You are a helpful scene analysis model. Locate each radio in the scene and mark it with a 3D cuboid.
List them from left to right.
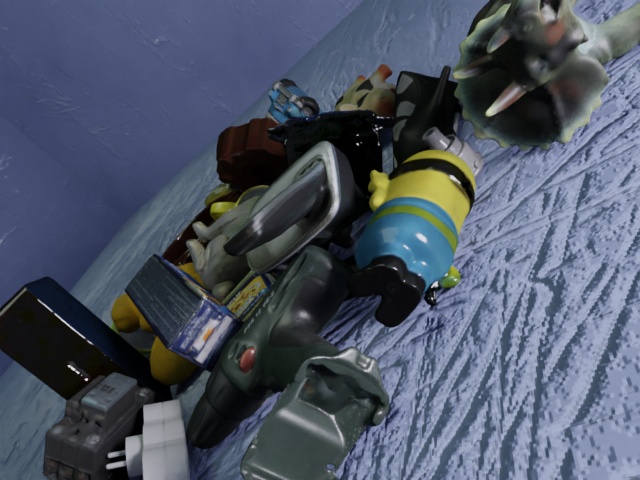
[{"bbox_3d":[-0.296,0.149,0.682,0.073,0.229,0.131,-46,16,-10],"label":"radio"}]

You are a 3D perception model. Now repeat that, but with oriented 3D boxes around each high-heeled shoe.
[{"bbox_3d":[0.122,-0.133,0.668,0.249,0.086,0.145,-62,-12,-80],"label":"high-heeled shoe"}]

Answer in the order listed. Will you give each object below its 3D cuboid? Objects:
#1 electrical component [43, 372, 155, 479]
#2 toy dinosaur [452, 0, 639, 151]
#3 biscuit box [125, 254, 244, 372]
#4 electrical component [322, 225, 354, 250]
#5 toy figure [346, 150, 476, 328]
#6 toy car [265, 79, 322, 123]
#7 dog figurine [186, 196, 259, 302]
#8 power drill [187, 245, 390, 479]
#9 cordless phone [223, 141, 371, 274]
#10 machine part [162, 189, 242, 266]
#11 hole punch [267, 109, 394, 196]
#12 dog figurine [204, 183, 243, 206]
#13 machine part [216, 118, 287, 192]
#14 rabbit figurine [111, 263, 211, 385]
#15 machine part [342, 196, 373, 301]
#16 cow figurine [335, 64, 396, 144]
[{"bbox_3d":[-0.230,0.210,0.565,0.115,0.058,0.134,-55,-20,-70],"label":"electrical component"},{"bbox_3d":[0.209,-0.210,0.549,0.192,0.131,0.405,-38,15,21],"label":"toy dinosaur"},{"bbox_3d":[-0.159,0.073,0.604,0.063,0.059,0.203,-55,33,-8],"label":"biscuit box"},{"bbox_3d":[-0.002,-0.001,0.642,0.102,0.045,0.078,2,81,53],"label":"electrical component"},{"bbox_3d":[0.083,-0.009,0.452,0.089,0.082,0.180,-11,28,27],"label":"toy figure"},{"bbox_3d":[-0.037,-0.174,0.860,0.103,0.161,0.109,-47,60,5],"label":"toy car"},{"bbox_3d":[-0.063,-0.008,0.705,0.190,0.121,0.172,-32,40,8],"label":"dog figurine"},{"bbox_3d":[-0.034,0.122,0.442,0.232,0.086,0.207,-56,14,1],"label":"power drill"},{"bbox_3d":[-0.045,-0.010,0.511,0.146,0.088,0.184,-37,2,35],"label":"cordless phone"},{"bbox_3d":[-0.199,0.015,0.952,0.201,0.087,0.201,-25,29,47],"label":"machine part"},{"bbox_3d":[0.018,-0.094,0.640,0.142,0.115,0.092,-5,11,6],"label":"hole punch"},{"bbox_3d":[-0.124,-0.108,1.017,0.219,0.108,0.192,-44,22,18],"label":"dog figurine"},{"bbox_3d":[-0.069,-0.114,0.816,0.179,0.179,0.056,-20,55,50],"label":"machine part"},{"bbox_3d":[-0.189,0.119,0.739,0.162,0.121,0.173,-34,36,7],"label":"rabbit figurine"},{"bbox_3d":[0.052,0.005,0.546,0.084,0.039,0.139,-38,22,45],"label":"machine part"},{"bbox_3d":[0.072,-0.201,0.830,0.127,0.085,0.195,-49,17,-3],"label":"cow figurine"}]
